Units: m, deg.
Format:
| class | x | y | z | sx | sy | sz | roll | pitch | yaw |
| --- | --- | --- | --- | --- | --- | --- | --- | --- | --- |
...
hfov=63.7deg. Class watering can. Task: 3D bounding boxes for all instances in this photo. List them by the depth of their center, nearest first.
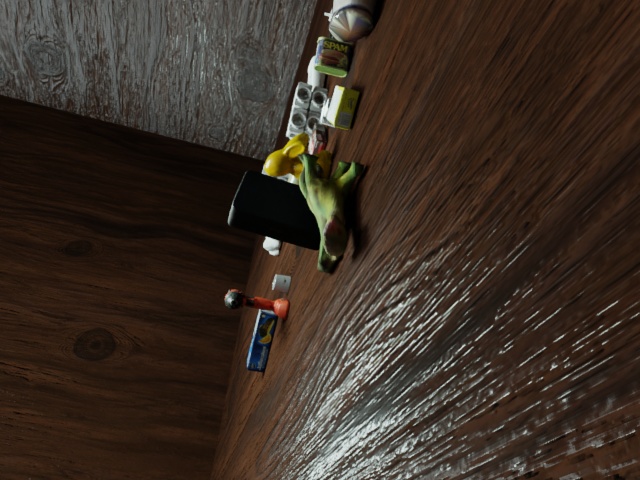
| class | x | y | z | sx | sy | sz | roll | pitch | yaw |
| --- | --- | --- | --- | --- | --- | --- | --- | --- | --- |
| watering can | 0.083 | -0.601 | 1.301 | 0.104 | 0.226 | 0.346 | 12 | -7 | -10 |

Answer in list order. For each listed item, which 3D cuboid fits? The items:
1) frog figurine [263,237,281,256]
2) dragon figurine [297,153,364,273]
| class | x | y | z | sx | sy | sz | roll | pitch | yaw |
| --- | --- | --- | --- | --- | --- | --- | --- | --- | --- |
| frog figurine | -0.180 | -0.022 | 2.075 | 0.123 | 0.159 | 0.136 | -23 | 1 | -21 |
| dragon figurine | 0.003 | -0.054 | 1.074 | 0.122 | 0.242 | 0.411 | 5 | 4 | -7 |
